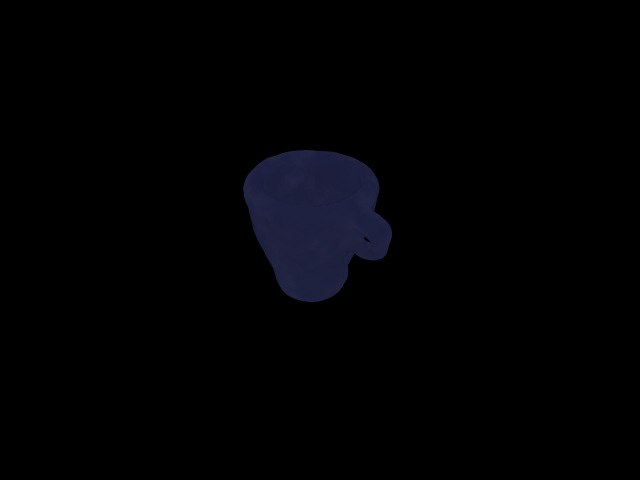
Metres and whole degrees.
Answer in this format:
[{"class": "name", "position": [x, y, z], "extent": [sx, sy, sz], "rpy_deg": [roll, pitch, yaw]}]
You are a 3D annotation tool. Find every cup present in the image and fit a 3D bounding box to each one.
[{"class": "cup", "position": [0.004, 0.001, 0.400], "extent": [0.092, 0.095, 0.117], "rpy_deg": [-27, 44, -33]}]
